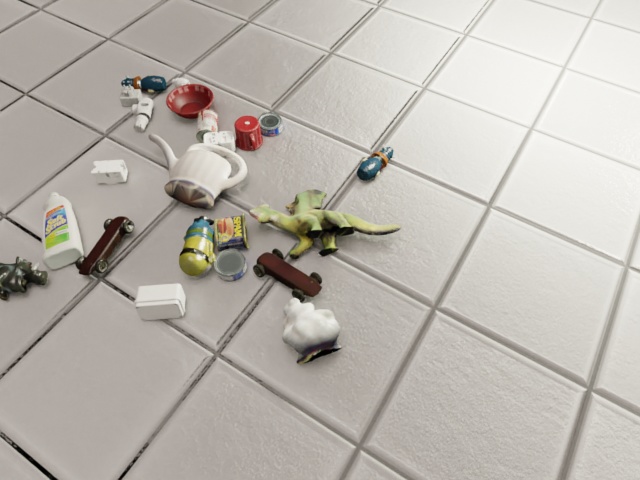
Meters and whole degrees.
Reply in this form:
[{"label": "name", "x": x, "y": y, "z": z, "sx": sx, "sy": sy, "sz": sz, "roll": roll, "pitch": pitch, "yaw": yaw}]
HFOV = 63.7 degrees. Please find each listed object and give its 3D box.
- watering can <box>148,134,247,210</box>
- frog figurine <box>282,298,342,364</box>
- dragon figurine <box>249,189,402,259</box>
[{"label": "watering can", "x": -0.399, "y": -0.213, "z": 1.561, "sx": 0.348, "sy": 0.101, "sz": 0.229, "roll": 15, "pitch": 56, "yaw": 8}, {"label": "frog figurine", "x": -0.029, "y": 0.205, "z": 1.251, "sx": 0.137, "sy": 0.121, "sz": 0.162, "roll": -26, "pitch": 68, "yaw": 4}, {"label": "dragon figurine", "x": 0.004, "y": -0.074, "z": 1.476, "sx": 0.411, "sy": 0.119, "sz": 0.248, "roll": -7, "pitch": 46, "yaw": -15}]
